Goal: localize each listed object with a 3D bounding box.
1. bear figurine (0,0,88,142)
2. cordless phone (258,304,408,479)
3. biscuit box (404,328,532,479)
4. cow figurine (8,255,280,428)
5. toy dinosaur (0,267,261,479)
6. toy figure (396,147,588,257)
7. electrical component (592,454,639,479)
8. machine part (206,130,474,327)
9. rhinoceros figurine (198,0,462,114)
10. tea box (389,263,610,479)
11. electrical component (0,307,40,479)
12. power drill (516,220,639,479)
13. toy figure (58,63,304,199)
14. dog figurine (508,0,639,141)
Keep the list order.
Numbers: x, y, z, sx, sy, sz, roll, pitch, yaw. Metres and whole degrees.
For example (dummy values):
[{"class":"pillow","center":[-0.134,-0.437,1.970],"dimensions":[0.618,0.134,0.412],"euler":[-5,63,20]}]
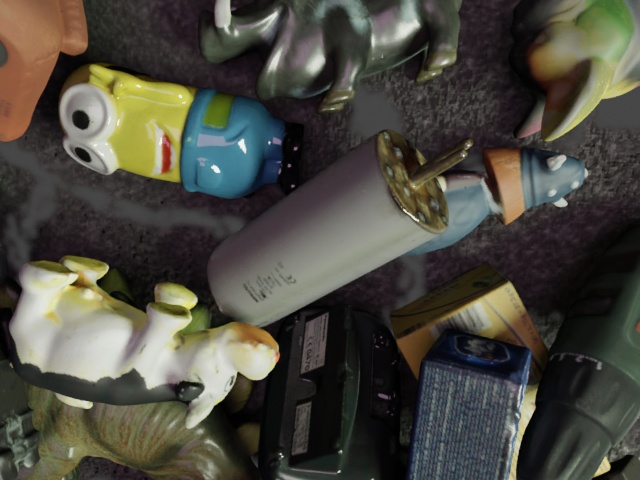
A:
[{"class":"bear figurine","center":[-0.218,-0.189,0.361],"dimensions":[0.132,0.120,0.196],"euler":[-27,55,36]},{"class":"cordless phone","center":[0.045,0.142,0.432],"dimensions":[0.089,0.146,0.184],"euler":[-26,134,37]},{"class":"biscuit box","center":[0.092,0.165,0.357],"dimensions":[0.063,0.059,0.202],"euler":[11,103,23]},{"class":"cow figurine","center":[-0.116,0.078,0.355],"dimensions":[0.167,0.068,0.098],"euler":[20,95,-2]},{"class":"toy dinosaur","center":[-0.189,0.124,0.434],"dimensions":[0.471,0.105,0.198],"euler":[22,93,-10]},{"class":"toy figure","center":[0.117,-0.034,0.403],"dimensions":[0.154,0.064,0.058],"euler":[-20,77,7]},{"class":"electrical component","center":[0.218,0.193,0.419],"dimensions":[0.063,0.094,0.021],"euler":[-42,64,33]},{"class":"machine part","center":[-0.001,-0.001,0.377],"dimensions":[0.243,0.079,0.079],"euler":[-30,97,32]},{"class":"rhinoceros figurine","center":[0.008,-0.150,0.385],"dimensions":[0.190,0.073,0.112],"euler":[-10,100,5]},{"class":"tea box","center":[0.137,0.116,0.424],"dimensions":[0.098,0.068,0.169],"euler":[-28,98,7]},{"class":"electrical component","center":[-0.268,0.114,0.356],"dimensions":[0.134,0.058,0.115],"euler":[-12,86,1]},{"class":"power drill","center":[0.248,0.114,0.380],"dimensions":[0.207,0.086,0.232],"euler":[33,68,-7]},{"class":"toy figure","center":[-0.102,-0.078,0.402],"dimensions":[0.180,0.089,0.082],"euler":[9,104,-6]},{"class":"dog figurine","center":[0.240,-0.129,0.361],"dimensions":[0.219,0.108,0.191],"euler":[-43,97,14]}]
